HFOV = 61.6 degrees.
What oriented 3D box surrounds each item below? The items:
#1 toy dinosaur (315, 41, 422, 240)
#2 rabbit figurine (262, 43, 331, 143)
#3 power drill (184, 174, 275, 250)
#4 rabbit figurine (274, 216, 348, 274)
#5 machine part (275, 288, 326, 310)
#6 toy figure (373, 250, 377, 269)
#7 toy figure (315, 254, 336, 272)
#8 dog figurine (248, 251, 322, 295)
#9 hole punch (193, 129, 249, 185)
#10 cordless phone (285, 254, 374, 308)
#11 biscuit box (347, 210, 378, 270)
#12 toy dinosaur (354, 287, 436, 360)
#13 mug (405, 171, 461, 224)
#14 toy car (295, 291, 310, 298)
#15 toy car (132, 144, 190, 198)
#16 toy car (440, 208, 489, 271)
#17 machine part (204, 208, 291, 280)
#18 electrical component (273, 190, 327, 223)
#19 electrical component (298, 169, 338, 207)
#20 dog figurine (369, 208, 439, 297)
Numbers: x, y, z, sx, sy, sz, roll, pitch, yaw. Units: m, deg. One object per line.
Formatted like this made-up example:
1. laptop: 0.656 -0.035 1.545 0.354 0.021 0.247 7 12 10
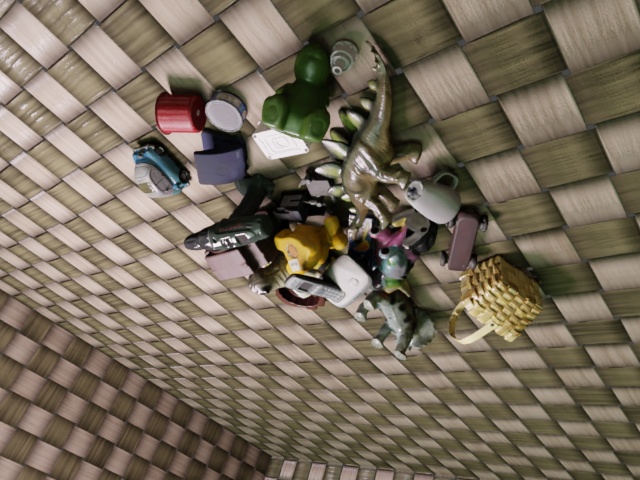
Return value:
1. toy dinosaur: 0.099 -0.170 1.101 0.199 0.105 0.470 22 136 6
2. rabbit figurine: -0.019 -0.271 0.996 0.121 0.170 0.159 19 -173 5
3. power drill: -0.209 -0.065 1.311 0.232 0.207 0.085 -5 132 28
4. rabbit figurine: -0.003 -0.004 1.322 0.162 0.173 0.122 -33 82 47
5. machine part: -0.058 0.146 1.655 0.179 0.056 0.179 13 144 9
6. toy figure: 0.160 0.056 1.421 0.155 0.057 0.064 10 -175 14
7. toy figure: 0.043 0.088 1.503 0.180 0.082 0.089 27 133 -2
8. dog figurine: -0.099 0.050 1.391 0.190 0.172 0.121 -3 164 -33
9. hole punch: -0.233 -0.186 1.263 0.116 0.092 0.142 12 142 6
10. cordless phone: 0.020 0.085 1.271 0.184 0.089 0.146 15 137 -30
11. biscuit box: 0.104 0.010 1.331 0.063 0.059 0.202 10 127 14
12. toy dinosaur: 0.204 0.188 1.509 0.131 0.192 0.404 1 127 44
13. mug: 0.240 -0.096 1.129 0.107 0.081 0.109 16 118 -37
14. toy car: -0.085 0.075 1.518 0.056 0.073 0.201 -30 107 30
15. toy car: -0.417 -0.163 1.373 0.109 0.103 0.161 -3 141 29
16. toy car: 0.334 0.002 1.258 0.089 0.053 0.201 3 139 7
17. machine part: -0.187 0.006 1.392 0.202 0.201 0.087 -12 118 39
18. electrical component: -0.048 -0.080 1.321 0.119 0.075 0.047 3 143 30
19. electrical component: -0.006 -0.121 1.269 0.078 0.045 0.102 7 144 21
20. dog figurine: 0.202 0.043 1.295 0.192 0.109 0.219 -27 140 -1
